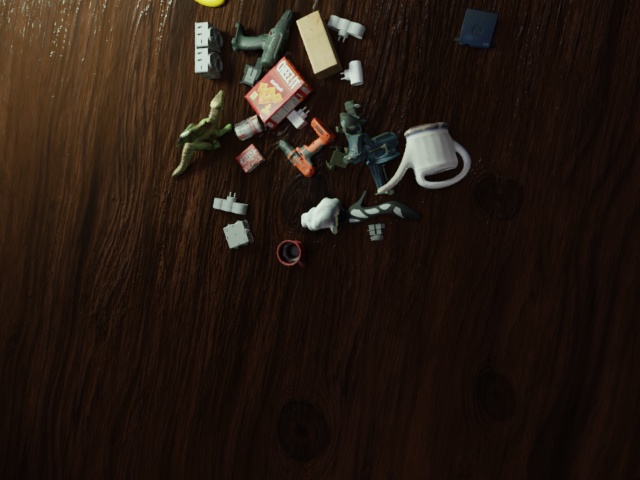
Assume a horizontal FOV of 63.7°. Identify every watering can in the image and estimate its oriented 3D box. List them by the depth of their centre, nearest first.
[{"bbox_3d":[0.337,-0.275,1.719,0.348,0.103,0.226,-12,81,-12],"label":"watering can"}]

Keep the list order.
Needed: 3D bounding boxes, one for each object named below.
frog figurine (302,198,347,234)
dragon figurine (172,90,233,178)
[{"bbox_3d":[0.006,-0.093,1.855,0.160,0.120,0.140,12,62,25],"label":"frog figurine"},{"bbox_3d":[-0.470,-0.382,1.926,0.122,0.243,0.408,41,100,5],"label":"dragon figurine"}]
